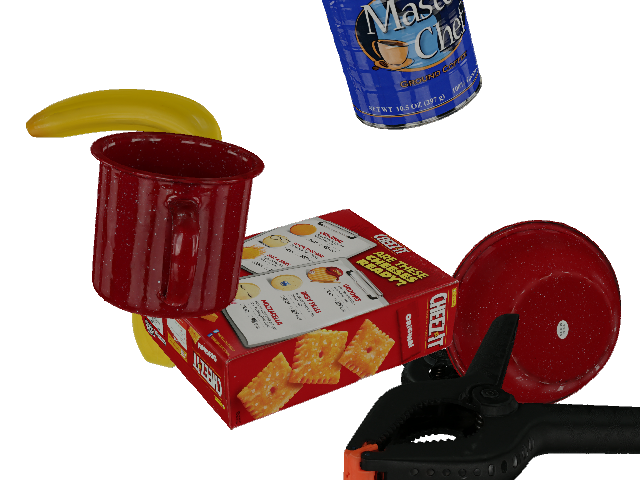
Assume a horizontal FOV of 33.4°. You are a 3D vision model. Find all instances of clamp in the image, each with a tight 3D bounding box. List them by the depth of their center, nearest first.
[{"bbox_3d":[0.095,0.099,0.627,0.209,0.036,0.165,-11,25,-26],"label":"clamp"},{"bbox_3d":[0.126,0.125,1.072,0.120,0.039,0.171,-9,29,-9],"label":"clamp"}]

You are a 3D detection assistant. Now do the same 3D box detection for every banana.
[{"bbox_3d":[-0.165,-0.106,0.948,0.198,0.037,0.069,12,48,19],"label":"banana"}]

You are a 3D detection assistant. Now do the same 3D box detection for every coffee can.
[{"bbox_3d":[0.057,-0.169,0.797,0.103,0.140,0.103,-14,33,9],"label":"coffee can"}]

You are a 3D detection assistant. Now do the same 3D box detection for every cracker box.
[{"bbox_3d":[-0.020,0.056,0.880,0.213,0.072,0.164,-16,32,-28],"label":"cracker box"}]

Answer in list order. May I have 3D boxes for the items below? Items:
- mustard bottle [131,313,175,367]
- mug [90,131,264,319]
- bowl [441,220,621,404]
[{"bbox_3d":[-0.127,0.047,1.129,0.058,0.096,0.191,10,29,20],"label":"mustard bottle"},{"bbox_3d":[-0.079,-0.004,0.574,0.093,0.081,0.117,3,19,-17],"label":"mug"},{"bbox_3d":[0.184,0.066,0.870,0.162,0.162,0.055,0,8,-13],"label":"bowl"}]
